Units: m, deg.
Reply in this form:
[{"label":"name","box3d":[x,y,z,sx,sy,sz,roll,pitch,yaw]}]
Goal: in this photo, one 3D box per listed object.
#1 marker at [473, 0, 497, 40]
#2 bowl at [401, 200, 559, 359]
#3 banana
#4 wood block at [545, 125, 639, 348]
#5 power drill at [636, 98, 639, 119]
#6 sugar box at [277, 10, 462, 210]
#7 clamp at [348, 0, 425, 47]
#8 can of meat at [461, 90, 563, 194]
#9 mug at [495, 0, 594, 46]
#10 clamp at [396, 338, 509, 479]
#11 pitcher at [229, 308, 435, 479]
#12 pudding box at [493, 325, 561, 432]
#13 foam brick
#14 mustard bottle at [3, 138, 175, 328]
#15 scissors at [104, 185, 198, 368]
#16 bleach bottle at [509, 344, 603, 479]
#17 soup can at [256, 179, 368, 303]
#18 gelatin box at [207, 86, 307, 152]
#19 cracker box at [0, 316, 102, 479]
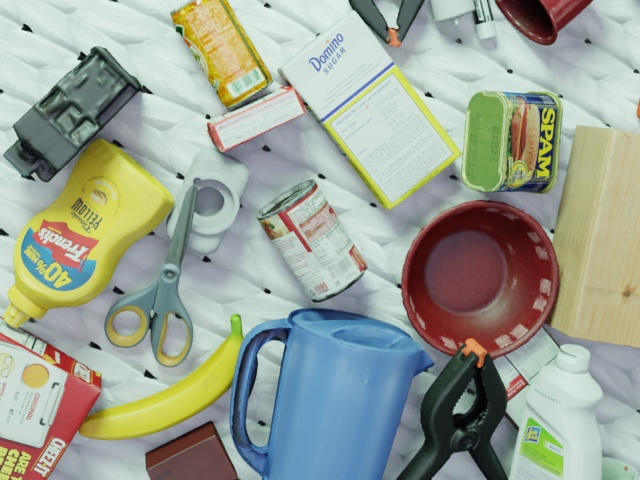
[{"label":"marker","box3d":[0.151,-0.258,1.047,0.020,0.020,0.121,-16,100,-6]},{"label":"bowl","box3d":[0.154,0.037,1.073,0.162,0.055,0.162,-1,98,-9]},{"label":"banana","box3d":[-0.142,0.148,1.049,0.198,0.037,0.069,-36,112,3]},{"label":"wood block","box3d":[0.294,-0.006,1.072,0.090,0.090,0.206,9,97,-11]},{"label":"power drill","box3d":[0.423,-0.135,1.090,0.187,0.057,0.184,13,92,-13]},{"label":"sugar box","box3d":[0.048,-0.125,1.038,0.093,0.048,0.176,-38,99,-2]},{"label":"clamp","box3d":[0.050,-0.271,1.019,0.120,0.039,0.171,2,102,11]},{"label":"can of meat","box3d":[0.186,-0.096,1.040,0.083,0.058,0.102,-3,100,-40]},{"label":"mug","box3d":[0.215,-0.256,1.030,0.081,0.093,0.117,-41,66,-6]},{"label":"clamp","box3d":[0.129,0.199,1.064,0.164,0.036,0.210,-10,118,-22]},{"label":"pitcher","box3d":[-0.001,0.193,1.039,0.149,0.144,0.243,19,101,32]},{"label":"pudding box","box3d":[0.219,0.145,1.108,0.090,0.039,0.113,-40,105,-1]},{"label":"foam brick","box3d":[-0.128,0.224,1.058,0.078,0.051,0.053,-25,100,-5]},{"label":"mustard bottle","box3d":[-0.230,0.005,1.001,0.096,0.058,0.191,41,93,12]},{"label":"scissors","box3d":[-0.160,0.036,1.009,0.096,0.016,0.202,3,120,2]},{"label":"bleach bottle","box3d":[0.239,0.228,1.056,0.067,0.103,0.251,-8,111,-41]},{"label":"soup can","box3d":[-0.007,0.001,1.036,0.068,0.068,0.102,-33,102,-3]},{"label":"gelatin box","box3d":[-0.062,-0.114,1.007,0.089,0.073,0.030,-26,102,-5]},{"label":"cracker box","box3d":[-0.338,0.149,1.005,0.213,0.072,0.164,32,93,-13]}]
